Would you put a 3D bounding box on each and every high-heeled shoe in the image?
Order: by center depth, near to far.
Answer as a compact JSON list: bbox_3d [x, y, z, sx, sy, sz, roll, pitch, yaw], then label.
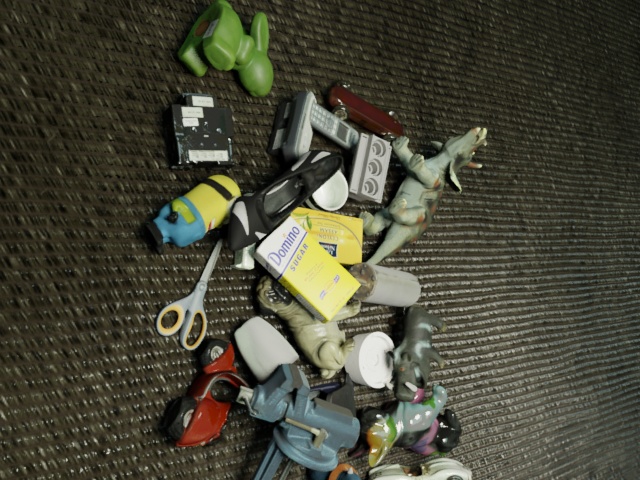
[{"bbox_3d":[-0.054,-0.068,0.920,0.086,0.145,0.249,61,38,-34],"label":"high-heeled shoe"}]

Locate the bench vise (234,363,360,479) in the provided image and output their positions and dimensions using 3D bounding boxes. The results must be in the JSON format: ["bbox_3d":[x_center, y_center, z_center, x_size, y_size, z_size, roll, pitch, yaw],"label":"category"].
[{"bbox_3d":[-0.059,0.334,0.880,0.223,0.129,0.240,23,96,-27],"label":"bench vise"}]

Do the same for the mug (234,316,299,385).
[{"bbox_3d":[-0.095,0.187,0.955,0.107,0.081,0.109,51,23,8],"label":"mug"}]

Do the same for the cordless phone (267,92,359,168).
[{"bbox_3d":[-0.001,-0.194,1.071,0.184,0.089,0.146,23,71,-37],"label":"cordless phone"}]

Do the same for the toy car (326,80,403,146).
[{"bbox_3d":[0.098,-0.266,1.159,0.202,0.053,0.089,22,52,-30],"label":"toy car"}]

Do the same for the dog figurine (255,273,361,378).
[{"bbox_3d":[-0.040,0.160,0.997,0.190,0.121,0.172,13,73,-17],"label":"dog figurine"}]

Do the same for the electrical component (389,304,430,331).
[{"bbox_3d":[0.200,0.176,1.169,0.102,0.045,0.078,23,73,-29],"label":"electrical component"}]

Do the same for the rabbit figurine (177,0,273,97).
[{"bbox_3d":[-0.154,-0.341,0.990,0.170,0.121,0.159,37,57,-44],"label":"rabbit figurine"}]

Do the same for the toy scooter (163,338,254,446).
[{"bbox_3d":[-0.170,0.268,0.902,0.135,0.075,0.184,36,61,-25],"label":"toy scooter"}]

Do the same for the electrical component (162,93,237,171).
[{"bbox_3d":[-0.212,-0.190,0.945,0.115,0.058,0.134,-3,85,-35],"label":"electrical component"}]

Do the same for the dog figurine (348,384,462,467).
[{"bbox_3d":[0.167,0.394,1.086,0.219,0.108,0.191,-30,103,-28],"label":"dog figurine"}]

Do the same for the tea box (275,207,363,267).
[{"bbox_3d":[-0.002,-0.003,1.049,0.169,0.068,0.098,7,79,-33],"label":"tea box"}]

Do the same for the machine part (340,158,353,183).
[{"bbox_3d":[0.068,-0.145,1.133,0.139,0.039,0.084,-24,89,-31],"label":"machine part"}]

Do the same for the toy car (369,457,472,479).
[{"bbox_3d":[0.196,0.464,1.050,0.202,0.073,0.056,-7,88,-1],"label":"toy car"}]

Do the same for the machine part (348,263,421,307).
[{"bbox_3d":[0.129,0.093,1.089,0.243,0.079,0.079,13,76,-49],"label":"machine part"}]

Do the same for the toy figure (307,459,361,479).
[{"bbox_3d":[0.031,0.425,0.960,0.058,0.154,0.064,-5,85,-31],"label":"toy figure"}]

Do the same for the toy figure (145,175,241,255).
[{"bbox_3d":[-0.212,-0.047,0.912,0.180,0.082,0.089,-30,101,-30],"label":"toy figure"}]

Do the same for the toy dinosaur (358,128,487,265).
[{"bbox_3d":[0.204,-0.077,1.160,0.192,0.131,0.404,30,90,-38],"label":"toy dinosaur"}]

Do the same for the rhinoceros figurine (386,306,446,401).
[{"bbox_3d":[0.190,0.227,1.074,0.112,0.073,0.190,30,64,-35],"label":"rhinoceros figurine"}]

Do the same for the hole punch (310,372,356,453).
[{"bbox_3d":[0.012,0.331,1.014,0.115,0.092,0.142,4,77,-61],"label":"hole punch"}]
